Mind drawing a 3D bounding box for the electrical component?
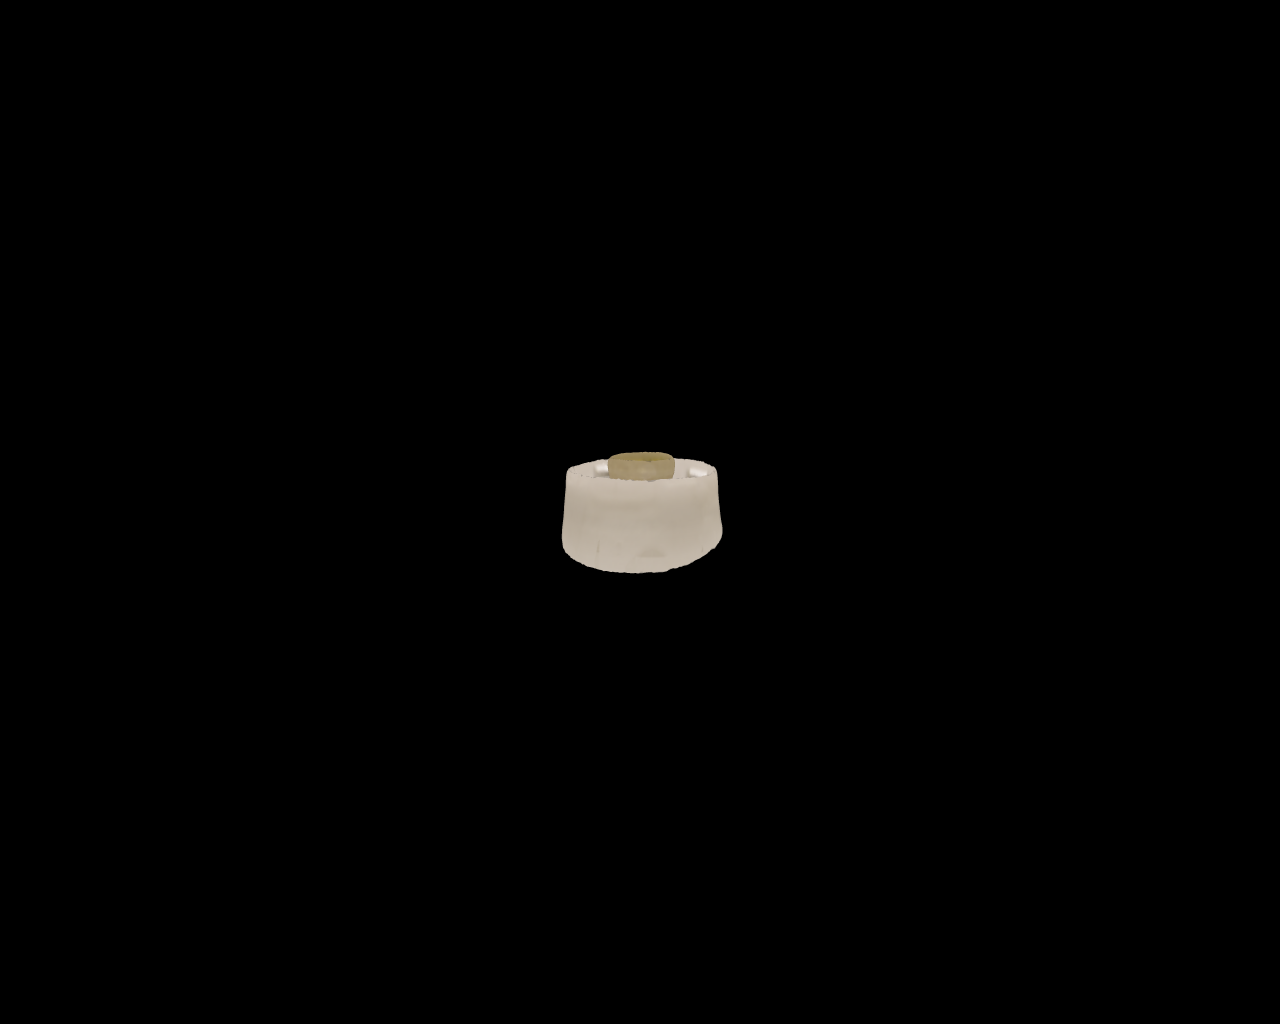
[{"bbox_3d":[0.001,-0.003,0.650,0.099,0.064,0.099,0,11,0],"label":"electrical component"}]
